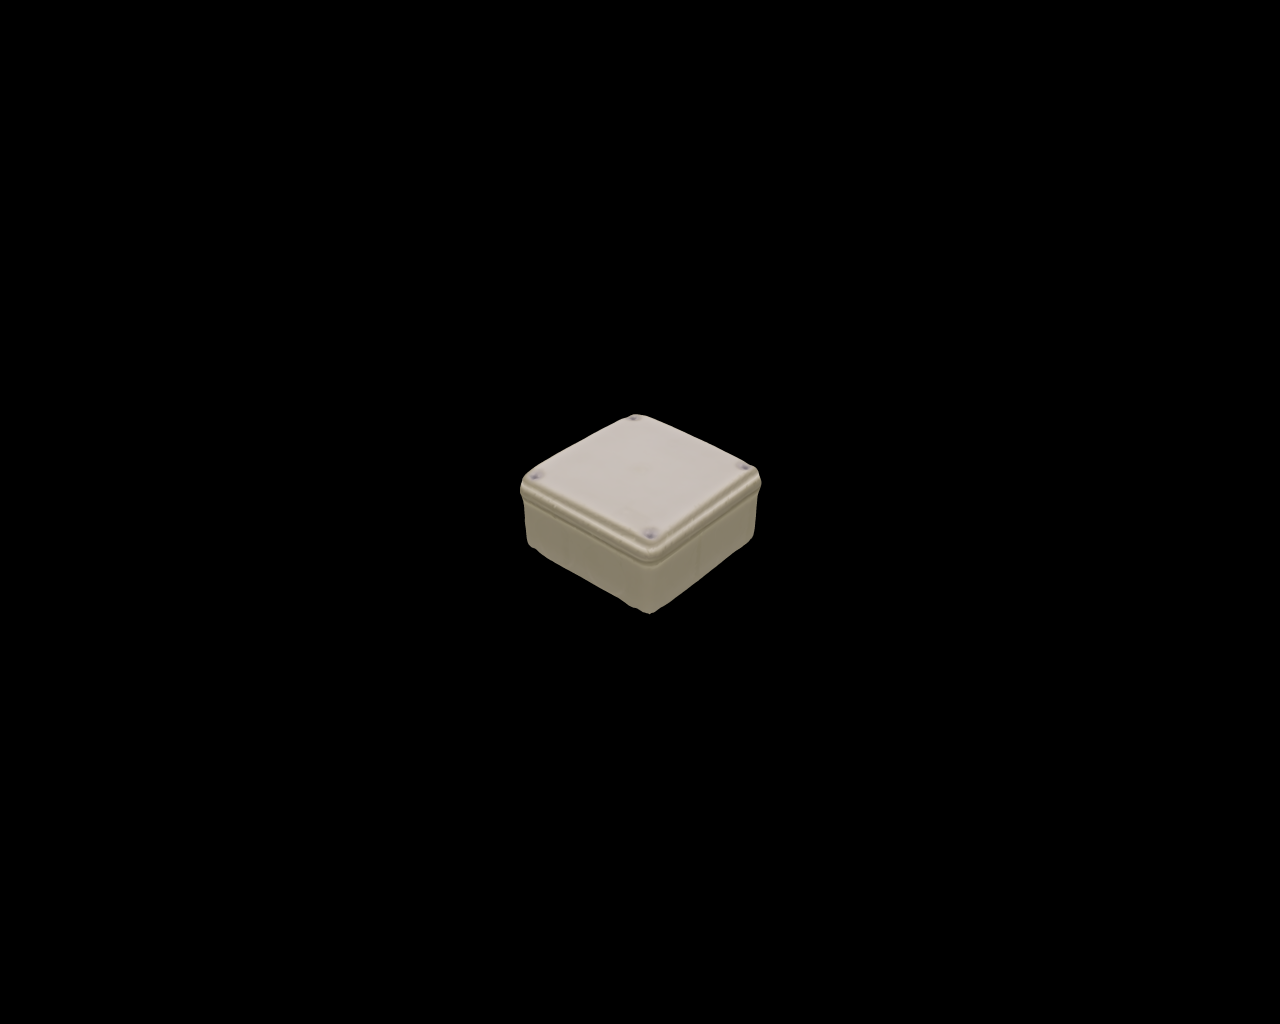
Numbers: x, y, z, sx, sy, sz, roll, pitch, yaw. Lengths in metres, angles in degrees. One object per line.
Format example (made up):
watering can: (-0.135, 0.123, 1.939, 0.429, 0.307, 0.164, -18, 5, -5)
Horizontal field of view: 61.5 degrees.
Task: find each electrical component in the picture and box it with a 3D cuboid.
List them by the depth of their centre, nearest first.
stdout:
electrical component: (0.001, -0.003, 0.650, 0.109, 0.056, 0.109, 27, 44, 33)
